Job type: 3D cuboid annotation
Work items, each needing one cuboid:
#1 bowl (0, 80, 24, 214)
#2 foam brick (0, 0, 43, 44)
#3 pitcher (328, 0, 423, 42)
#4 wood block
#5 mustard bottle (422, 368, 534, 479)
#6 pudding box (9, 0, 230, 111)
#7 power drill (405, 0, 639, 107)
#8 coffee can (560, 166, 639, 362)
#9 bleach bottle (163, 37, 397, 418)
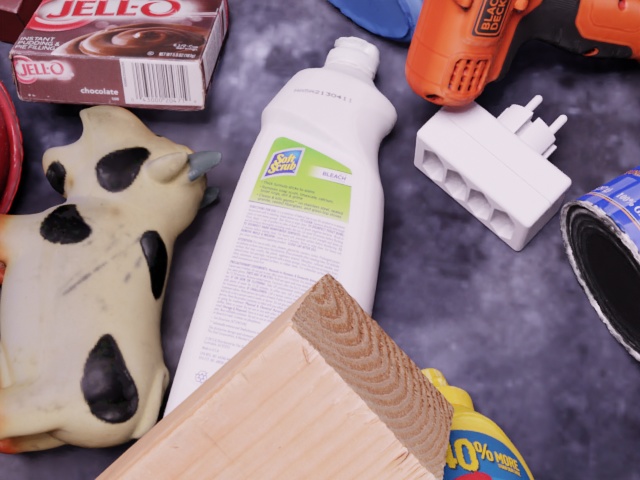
[{"bbox_3d":[-0.247,-0.044,0.582,0.162,0.055,0.162,-3,113,-8],"label":"bowl"},{"bbox_3d":[-0.191,-0.168,0.671,0.053,0.051,0.078,17,73,8],"label":"foam brick"},{"bbox_3d":[0.099,-0.238,0.633,0.145,0.149,0.242,38,81,14],"label":"pitcher"},{"bbox_3d":[-0.047,0.121,0.488,0.206,0.090,0.091,-42,91,16],"label":"wood block"},{"bbox_3d":[0.073,0.144,0.527,0.096,0.058,0.191,16,39,-26],"label":"mustard bottle"},{"bbox_3d":[-0.116,-0.117,0.637,0.113,0.039,0.090,5,41,3],"label":"pudding box"},{"bbox_3d":[0.146,-0.157,0.573,0.187,0.185,0.057,-1,39,-24],"label":"power drill"},{"bbox_3d":[0.216,-0.008,0.568,0.140,0.103,0.103,-28,72,-6],"label":"coffee can"},{"bbox_3d":[-0.004,0.001,0.600,0.102,0.068,0.250,14,71,8],"label":"bleach bottle"}]
